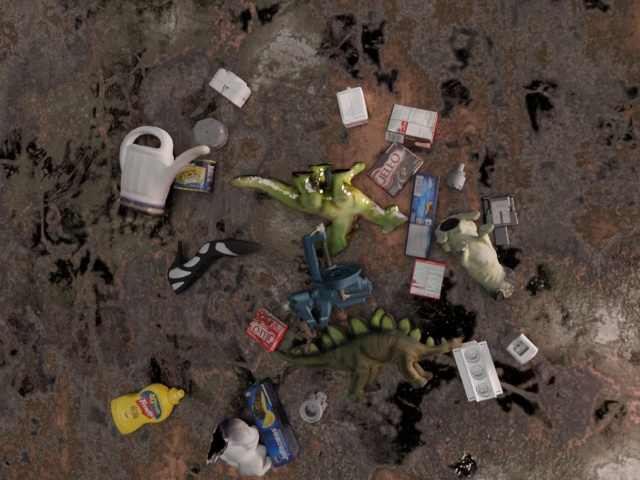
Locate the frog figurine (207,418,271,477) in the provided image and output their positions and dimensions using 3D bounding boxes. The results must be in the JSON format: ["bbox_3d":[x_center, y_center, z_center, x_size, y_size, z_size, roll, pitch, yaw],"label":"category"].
[{"bbox_3d":[-0.188,0.516,1.283,0.158,0.135,0.125,23,21,-25],"label":"frog figurine"}]

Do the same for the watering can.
[{"bbox_3d":[-0.410,-0.168,1.292,0.350,0.223,0.104,18,9,38],"label":"watering can"}]

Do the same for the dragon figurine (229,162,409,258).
[{"bbox_3d":[0.004,-0.062,1.231,0.410,0.239,0.124,-5,21,2],"label":"dragon figurine"}]
